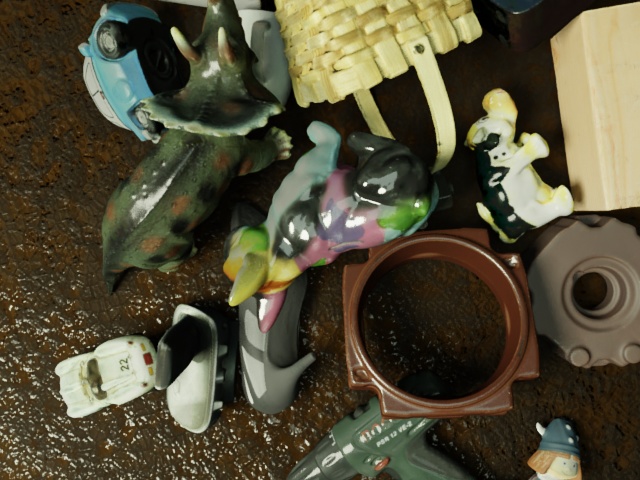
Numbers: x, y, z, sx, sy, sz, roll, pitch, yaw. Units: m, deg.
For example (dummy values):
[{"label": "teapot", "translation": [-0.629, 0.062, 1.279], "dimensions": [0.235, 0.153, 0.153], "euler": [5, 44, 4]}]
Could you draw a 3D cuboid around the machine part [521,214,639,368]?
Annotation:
[{"label": "machine part", "translation": [0.316, 0.059, 0.623], "dimensions": [0.179, 0.056, 0.179], "euler": [0, 91, 5]}]

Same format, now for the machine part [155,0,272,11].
[{"label": "machine part", "translation": [-0.143, -0.316, 0.634], "dimensions": [0.243, 0.079, 0.079], "euler": [9, 94, 4]}]

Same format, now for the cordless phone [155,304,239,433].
[{"label": "cordless phone", "translation": [-0.150, 0.156, 0.607], "dimensions": [0.089, 0.184, 0.146], "euler": [6, 93, 0]}]

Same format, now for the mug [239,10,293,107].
[{"label": "mug", "translation": [-0.061, -0.205, 0.623], "dimensions": [0.081, 0.109, 0.107], "euler": [5, 106, -2]}]

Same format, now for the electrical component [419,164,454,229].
[{"label": "electrical component", "translation": [0.123, -0.051, 0.624], "dimensions": [0.063, 0.094, 0.021], "euler": [-13, 134, 6]}]

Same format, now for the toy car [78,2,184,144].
[{"label": "toy car", "translation": [-0.224, -0.191, 0.645], "dimensions": [0.103, 0.109, 0.161], "euler": [-10, 105, 28]}]

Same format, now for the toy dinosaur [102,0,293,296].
[{"label": "toy dinosaur", "translation": [-0.158, -0.051, 0.564], "dimensions": [0.131, 0.192, 0.404], "euler": [39, 106, 7]}]

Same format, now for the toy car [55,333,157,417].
[{"label": "toy car", "translation": [-0.262, 0.166, 0.649], "dimensions": [0.202, 0.056, 0.073], "euler": [-25, 81, 35]}]

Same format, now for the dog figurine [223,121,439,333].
[{"label": "dog figurine", "translation": [-0.001, -0.002, 0.558], "dimensions": [0.192, 0.108, 0.219], "euler": [21, 72, 31]}]

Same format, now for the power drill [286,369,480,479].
[{"label": "power drill", "translation": [0.103, 0.286, 0.649], "dimensions": [0.207, 0.086, 0.232], "euler": [45, 93, 9]}]

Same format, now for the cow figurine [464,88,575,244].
[{"label": "cow figurine", "translation": [0.212, -0.085, 0.621], "dimensions": [0.098, 0.068, 0.167], "euler": [-29, 89, 12]}]

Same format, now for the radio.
[{"label": "radio", "translation": [0.186, -0.312, 0.566], "dimensions": [0.131, 0.073, 0.230], "euler": [-41, 63, 7]}]

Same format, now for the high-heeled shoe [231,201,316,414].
[{"label": "high-heeled shoe", "translation": [-0.080, 0.086, 0.671], "dimensions": [0.145, 0.086, 0.249], "euler": [-42, 63, 41]}]

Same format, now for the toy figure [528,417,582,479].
[{"label": "toy figure", "translation": [0.275, 0.290, 0.640], "dimensions": [0.064, 0.058, 0.154], "euler": [15, 93, -34]}]

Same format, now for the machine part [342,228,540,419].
[{"label": "machine part", "translation": [0.127, 0.092, 0.596], "dimensions": [0.201, 0.087, 0.201], "euler": [-4, 70, 6]}]
